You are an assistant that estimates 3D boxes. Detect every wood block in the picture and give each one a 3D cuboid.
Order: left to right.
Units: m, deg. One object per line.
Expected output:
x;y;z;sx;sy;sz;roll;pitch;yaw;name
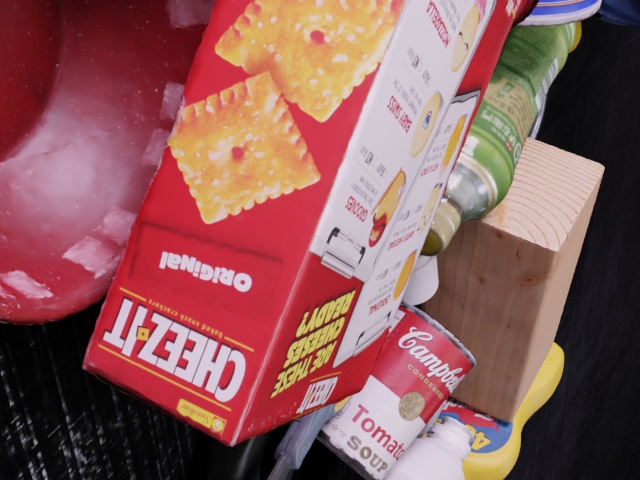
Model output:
0.132;0.030;0.787;0.090;0.090;0.206;-52;156;-34;wood block

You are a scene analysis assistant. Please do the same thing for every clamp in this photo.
-0.048;0.153;0.604;0.120;0.039;0.171;-23;122;-65;clamp

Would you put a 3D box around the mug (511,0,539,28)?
0.053;-0.136;0.571;0.081;0.093;0.117;-51;119;-27;mug

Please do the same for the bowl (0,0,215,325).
-0.095;-0.057;0.352;0.161;0.055;0.162;-42;142;-46;bowl

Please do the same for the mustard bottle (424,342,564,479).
0.119;0.147;0.862;0.191;0.096;0.058;-52;151;-35;mustard bottle

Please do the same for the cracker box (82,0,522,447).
0.006;-0.041;0.418;0.214;0.072;0.164;-68;163;6;cracker box

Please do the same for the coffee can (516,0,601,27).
0.124;-0.210;0.630;0.102;0.103;0.140;-40;140;-47;coffee can

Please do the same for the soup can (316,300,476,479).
0.043;0.098;0.688;0.102;0.069;0.068;-50;150;-10;soup can

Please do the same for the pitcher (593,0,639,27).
0.268;-0.289;0.812;0.144;0.149;0.243;32;63;-53;pitcher

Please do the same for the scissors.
-0.011;0.096;0.581;0.201;0.016;0.096;-50;152;-45;scissors

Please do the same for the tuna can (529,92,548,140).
0.146;-0.099;0.826;0.086;0.034;0.086;-42;142;-46;tuna can

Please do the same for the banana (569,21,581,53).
0.188;-0.211;0.833;0.069;0.037;0.198;-52;148;-31;banana

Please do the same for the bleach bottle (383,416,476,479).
0.023;0.226;0.706;0.250;0.068;0.102;-50;162;-22;bleach bottle
